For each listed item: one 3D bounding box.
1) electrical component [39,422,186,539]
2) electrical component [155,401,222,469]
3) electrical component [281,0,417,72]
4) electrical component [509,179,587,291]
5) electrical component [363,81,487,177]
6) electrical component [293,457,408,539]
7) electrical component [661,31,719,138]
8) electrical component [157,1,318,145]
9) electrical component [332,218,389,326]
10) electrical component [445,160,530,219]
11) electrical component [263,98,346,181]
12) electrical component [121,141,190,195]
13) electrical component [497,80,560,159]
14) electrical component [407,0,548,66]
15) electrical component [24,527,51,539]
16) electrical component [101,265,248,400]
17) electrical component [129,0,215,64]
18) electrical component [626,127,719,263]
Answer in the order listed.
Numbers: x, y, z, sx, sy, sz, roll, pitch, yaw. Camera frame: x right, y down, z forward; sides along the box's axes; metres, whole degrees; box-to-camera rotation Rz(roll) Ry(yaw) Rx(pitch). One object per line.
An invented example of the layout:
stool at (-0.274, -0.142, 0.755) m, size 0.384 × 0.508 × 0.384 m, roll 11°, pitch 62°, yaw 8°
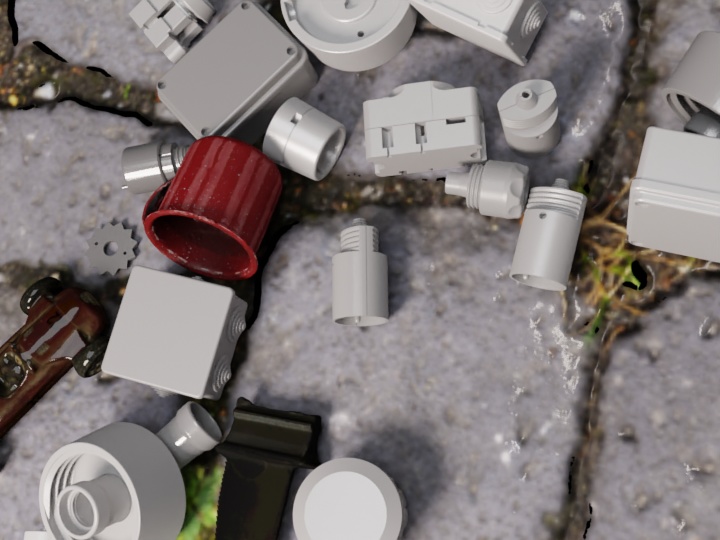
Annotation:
electrical component at (-0.192, 0.174, 0.808) m, size 0.108 × 0.060 × 0.108 m, roll 3°, pitch 97°, yaw 28°
electrical component at (-0.137, 0.131, 0.837) m, size 0.046 × 0.040 × 0.040 m, roll -40°, pitch 72°, yaw 6°
electrical component at (-0.005, -0.214, 0.877) m, size 0.108 × 0.060 × 0.108 m, roll -3°, pitch 76°, yaw 12°
electrical component at (0.143, -0.029, 0.808) m, size 0.043 × 0.043 × 0.081 m, roll 12°, pitch 80°, yaw 15°
electrical component at (0.051, -0.112, 0.845) m, size 0.089 × 0.050 × 0.055 m, roll -6°, pitch 76°, yaw 12°
electrical component at (-0.005, 0.179, 0.789) m, size 0.080 × 0.051 × 0.080 m, roll -3°, pitch 77°, yaw 12°
electrical component at (0.267, -0.113, 0.769) m, size 0.108 × 0.108 × 0.060 m, roll 40°, pitch 94°, yaw 18°
electrical component at (-0.101, -0.155, 0.886) m, size 0.113 × 0.057 × 0.078 m, roll -43°, pitch 72°, yaw 0°
electrical component at (0.000, 0.000, 0.834) m, size 0.043 × 0.043 × 0.081 m, roll -4°, pitch 76°, yaw 12°
electrical component at (0.097, -0.063, 0.827) m, size 0.062 × 0.043 × 0.043 m, roll 9°, pitch 79°, yaw 16°
electrical component at (-0.043, -0.104, 0.863) m, size 0.047 × 0.055 × 0.055 m, roll 28°, pitch 84°, yaw 14°
electrical component at (-0.161, -0.087, 0.893) m, size 0.078 × 0.040 × 0.040 m, roll -9°, pitch 75°, yaw 10°
electrical component at (0.128, -0.117, 0.813) m, size 0.043 × 0.081 × 0.043 m, roll -3°, pitch 76°, yaw 12°
electrical component at (0.093, -0.206, 0.834) m, size 0.100 × 0.100 × 0.048 m, roll 29°, pitch 98°, yaw 18°
electrical component at (-0.247, 0.234, 0.837) m, size 0.044 × 0.044 × 0.065 m, roll -2°, pitch 72°, yaw 12°
electrical component at (-0.144, 0.052, 0.852) m, size 0.100 × 0.048 × 0.099 m, roll 13°, pitch 80°, yaw 15°
electrical component at (-0.158, -0.218, 0.921) m, size 0.055 × 0.048 × 0.066 m, roll -42°, pitch 71°, yaw 8°
electrical component at (0.247, -0.048, 0.755) m, size 0.109 × 0.108 × 0.056 m, roll 13°, pitch 78°, yaw 15°
